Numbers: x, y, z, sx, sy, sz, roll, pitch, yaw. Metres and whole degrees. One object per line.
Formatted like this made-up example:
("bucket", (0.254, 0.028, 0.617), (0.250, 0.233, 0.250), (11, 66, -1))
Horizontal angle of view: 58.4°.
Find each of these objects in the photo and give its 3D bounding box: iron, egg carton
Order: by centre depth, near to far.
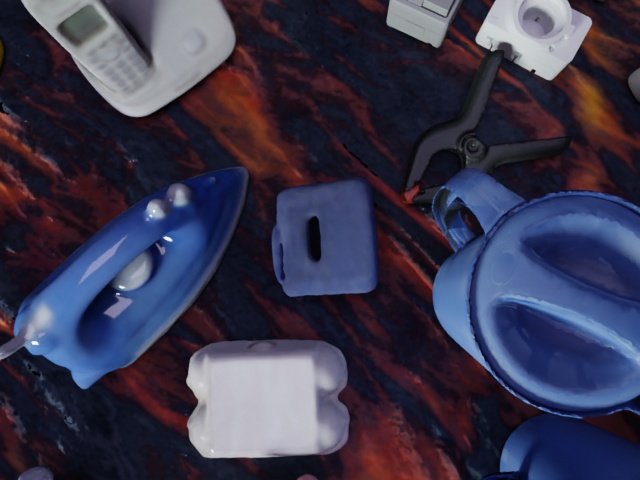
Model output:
("iron", (-0.168, 0.015, 0.512), (0.118, 0.141, 0.258), (43, 88, 5))
("egg carton", (-0.048, 0.146, 0.533), (0.150, 0.069, 0.107), (-3, 85, 2))

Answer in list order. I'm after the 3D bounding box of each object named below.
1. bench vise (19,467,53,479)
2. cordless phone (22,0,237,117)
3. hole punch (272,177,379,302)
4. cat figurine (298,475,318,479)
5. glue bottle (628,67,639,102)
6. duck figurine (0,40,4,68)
("bench vise", (-0.259, 0.303, 0.454), (0.121, 0.220, 0.207), (-15, 85, 1))
("cordless phone", (-0.162, -0.198, 0.505), (0.147, 0.185, 0.094), (-38, 85, -1))
("hole punch", (0.005, 0.002, 0.532), (0.101, 0.091, 0.109), (-5, 85, 2))
("cat figurine", (-0.028, 0.262, 0.500), (0.067, 0.118, 0.128), (-16, 85, 1))
("glue bottle", (0.341, -0.171, 0.492), (0.078, 0.173, 0.037), (-29, 85, 0))
("duck figurine", (-0.376, -0.182, 0.562), (0.077, 0.086, 0.104), (43, 88, 5))
